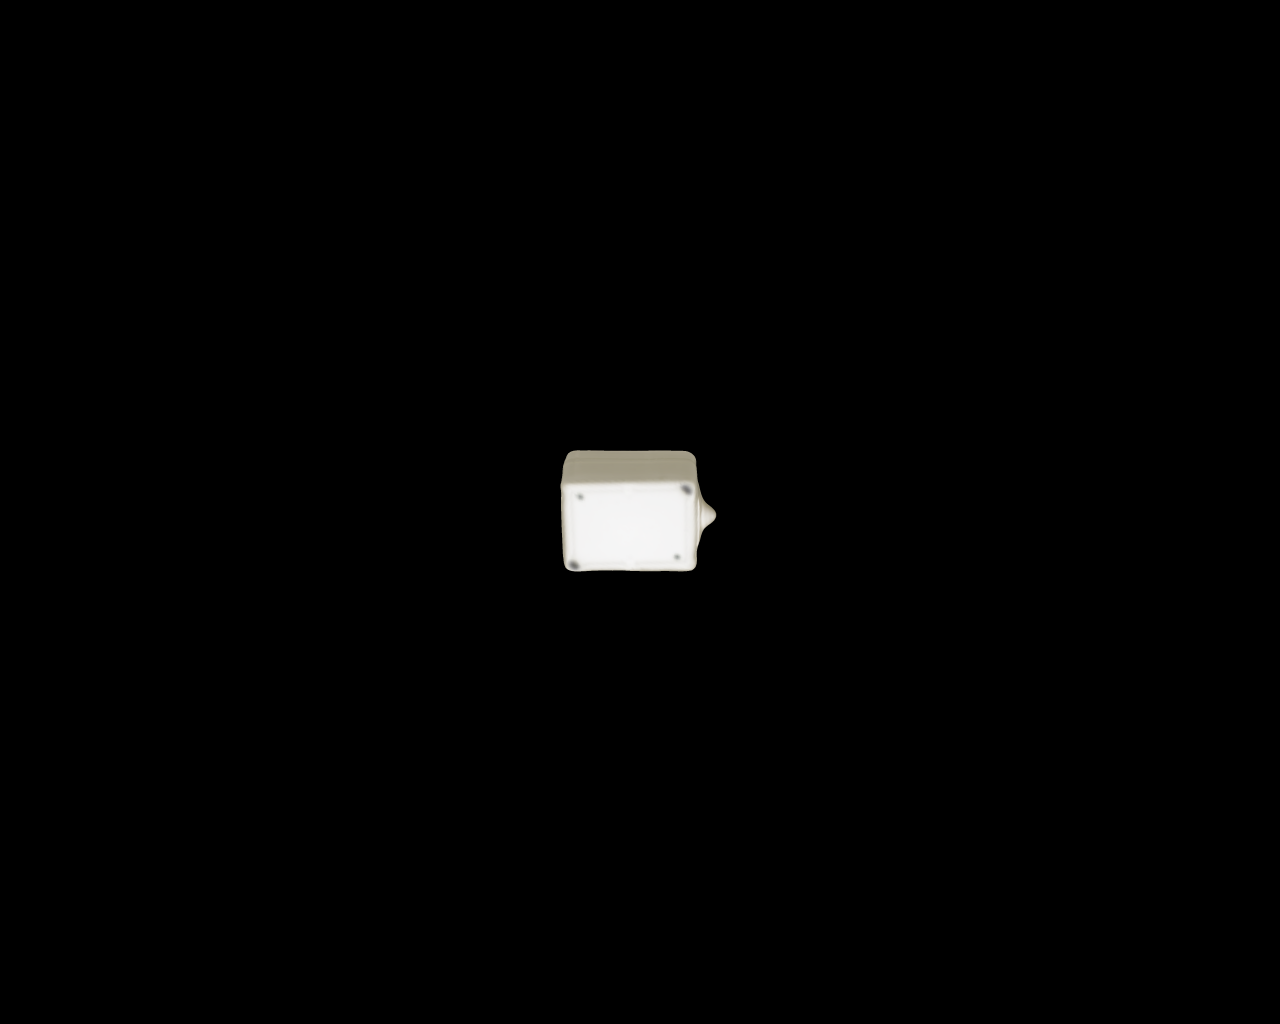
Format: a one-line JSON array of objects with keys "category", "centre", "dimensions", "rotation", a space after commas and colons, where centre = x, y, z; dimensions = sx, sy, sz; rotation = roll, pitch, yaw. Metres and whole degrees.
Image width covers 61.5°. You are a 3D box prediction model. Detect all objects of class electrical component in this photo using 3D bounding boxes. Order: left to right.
[{"category": "electrical component", "centre": [0.001, -0.003, 0.650], "dimensions": [0.096, 0.061, 0.061], "rotation": [0, 25, 0]}]
